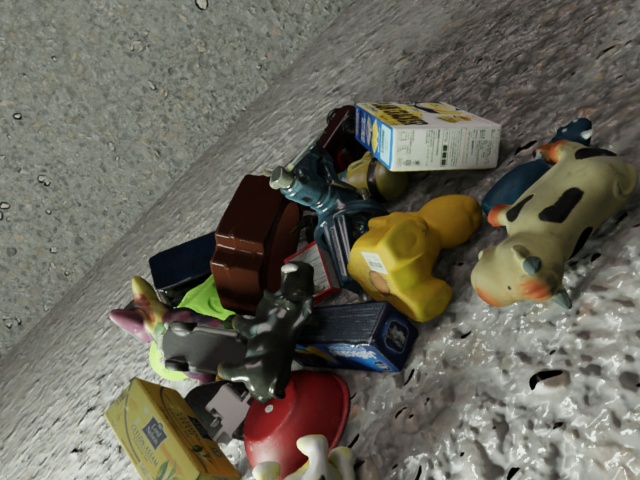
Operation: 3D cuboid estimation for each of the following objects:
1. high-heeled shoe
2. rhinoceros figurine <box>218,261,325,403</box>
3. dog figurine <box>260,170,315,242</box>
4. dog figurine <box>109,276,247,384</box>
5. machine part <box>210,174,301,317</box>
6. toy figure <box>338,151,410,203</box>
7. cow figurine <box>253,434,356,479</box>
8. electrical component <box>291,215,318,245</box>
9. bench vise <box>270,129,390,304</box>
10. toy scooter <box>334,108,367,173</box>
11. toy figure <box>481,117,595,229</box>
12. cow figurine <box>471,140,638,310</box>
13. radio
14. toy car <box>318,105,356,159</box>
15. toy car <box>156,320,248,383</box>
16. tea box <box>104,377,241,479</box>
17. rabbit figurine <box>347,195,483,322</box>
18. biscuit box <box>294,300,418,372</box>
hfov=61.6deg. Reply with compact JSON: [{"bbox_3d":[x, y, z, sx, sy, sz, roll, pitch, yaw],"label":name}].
[{"bbox_3d":[-0.189,0.277,0.835,0.249,0.086,0.145,-22,-13,3],"label":"high-heeled shoe"},{"bbox_3d":[-0.055,0.108,0.677,0.112,0.073,0.190,-28,32,41],"label":"rhinoceros figurine"},{"bbox_3d":[-0.099,-0.070,1.088,0.191,0.172,0.121,-3,36,48],"label":"dog figurine"},{"bbox_3d":[-0.225,0.145,0.879,0.192,0.219,0.108,-23,35,44],"label":"dog figurine"},{"bbox_3d":[-0.097,0.010,0.886,0.200,0.087,0.201,90,-163,-50],"label":"machine part"},{"bbox_3d":[0.072,-0.089,0.930,0.180,0.082,0.089,-21,59,30],"label":"toy figure"},{"bbox_3d":[-0.037,0.276,0.541,0.167,0.068,0.098,-39,30,19],"label":"cow figurine"},{"bbox_3d":[-0.001,-0.002,0.899,0.045,0.102,0.078,1,28,48],"label":"electrical component"},{"bbox_3d":[0.029,-0.020,0.776,0.129,0.223,0.241,-28,56,23],"label":"bench vise"},{"bbox_3d":[0.060,-0.162,1.052,0.075,0.135,0.184,-9,41,-14],"label":"toy scooter"},{"bbox_3d":[0.258,-0.079,0.626,0.154,0.057,0.064,-41,52,1],"label":"toy figure"},{"bbox_3d":[0.231,-0.009,0.534,0.195,0.085,0.127,-45,17,0],"label":"cow figurine"},{"bbox_3d":[-0.218,0.050,1.077,0.230,0.073,0.131,-23,38,-6],"label":"radio"},{"bbox_3d":[0.006,-0.150,0.958,0.202,0.053,0.089,-56,30,4],"label":"toy car"},{"bbox_3d":[-0.149,0.162,0.784,0.202,0.056,0.073,5,83,20],"label":"toy car"},{"bbox_3d":[-0.191,0.263,0.690,0.170,0.098,0.068,37,85,33],"label":"tea box"},{"bbox_3d":[0.128,0.008,0.676,0.173,0.121,0.162,-38,10,-18],"label":"rabbit figurine"},{"bbox_3d":[0.027,0.124,0.684,0.203,0.059,0.063,-14,39,52],"label":"biscuit box"}]
